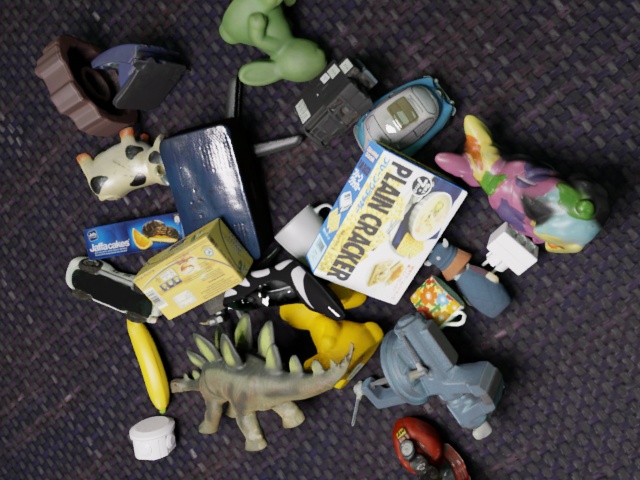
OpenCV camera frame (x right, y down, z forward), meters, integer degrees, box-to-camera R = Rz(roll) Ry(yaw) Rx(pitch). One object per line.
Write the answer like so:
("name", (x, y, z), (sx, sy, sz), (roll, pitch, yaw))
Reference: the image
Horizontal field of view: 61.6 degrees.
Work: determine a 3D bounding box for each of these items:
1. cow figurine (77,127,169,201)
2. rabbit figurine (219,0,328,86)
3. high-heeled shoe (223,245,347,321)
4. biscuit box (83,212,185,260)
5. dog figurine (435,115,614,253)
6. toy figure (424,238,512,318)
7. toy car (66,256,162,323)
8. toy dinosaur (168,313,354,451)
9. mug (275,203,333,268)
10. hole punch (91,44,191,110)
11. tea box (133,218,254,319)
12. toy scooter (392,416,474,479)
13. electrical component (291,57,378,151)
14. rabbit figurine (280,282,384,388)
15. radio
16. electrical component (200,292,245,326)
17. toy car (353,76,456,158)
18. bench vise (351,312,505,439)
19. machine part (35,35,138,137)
("cow figurine", (-0.320, -0.128, 0.953), (0.195, 0.085, 0.127), (-23, 83, 12))
("rabbit figurine", (-0.072, -0.316, 0.865), (0.170, 0.121, 0.159), (44, 106, -8))
("high-heeled shoe", (-0.068, 0.099, 0.850), (0.145, 0.086, 0.249), (-50, 39, -2))
("biscuit box", (-0.323, -0.008, 0.974), (0.203, 0.059, 0.062), (-9, 92, 14))
("dog figurine", (0.278, -0.085, 0.768), (0.219, 0.191, 0.108), (35, 97, -5))
("toy figure", (0.230, 0.056, 0.850), (0.154, 0.058, 0.064), (45, 97, 11))
("toy car", (-0.378, 0.091, 0.998), (0.202, 0.056, 0.073), (20, 105, 8))
("toy dinosaur", (-0.110, 0.223, 0.854), (0.472, 0.105, 0.198), (-11, 103, 40))
("mug", (-0.002, -0.003, 0.893), (0.109, 0.081, 0.107), (-40, 97, 9))
("hole punch", (-0.307, -0.293, 0.916), (0.116, 0.142, 0.092), (-37, 81, 25))
("tea box", (-0.207, 0.049, 0.878), (0.170, 0.068, 0.098), (-26, 112, 22))
("toy scooter", (0.183, 0.366, 0.845), (0.184, 0.135, 0.075), (46, 105, 7))
("electrical component", (0.025, -0.221, 0.843), (0.134, 0.115, 0.058), (-41, 127, 18))
("rabbit figurine", (0.009, 0.138, 0.884), (0.173, 0.121, 0.162), (39, 100, 27))
("radio", (-0.171, -0.077, 0.896), (0.131, 0.073, 0.229), (-7, 109, 15))
("electrical component", (-0.185, 0.105, 0.958), (0.078, 0.045, 0.102), (-21, 90, 15))
("toy car", (0.129, -0.183, 0.832), (0.162, 0.103, 0.109), (-34, 87, 15))
("bench vise", (0.157, 0.226, 0.850), (0.223, 0.129, 0.240), (47, 131, -13))
("machine part", (-0.394, -0.259, 0.918), (0.056, 0.179, 0.179), (-27, 88, 18))
